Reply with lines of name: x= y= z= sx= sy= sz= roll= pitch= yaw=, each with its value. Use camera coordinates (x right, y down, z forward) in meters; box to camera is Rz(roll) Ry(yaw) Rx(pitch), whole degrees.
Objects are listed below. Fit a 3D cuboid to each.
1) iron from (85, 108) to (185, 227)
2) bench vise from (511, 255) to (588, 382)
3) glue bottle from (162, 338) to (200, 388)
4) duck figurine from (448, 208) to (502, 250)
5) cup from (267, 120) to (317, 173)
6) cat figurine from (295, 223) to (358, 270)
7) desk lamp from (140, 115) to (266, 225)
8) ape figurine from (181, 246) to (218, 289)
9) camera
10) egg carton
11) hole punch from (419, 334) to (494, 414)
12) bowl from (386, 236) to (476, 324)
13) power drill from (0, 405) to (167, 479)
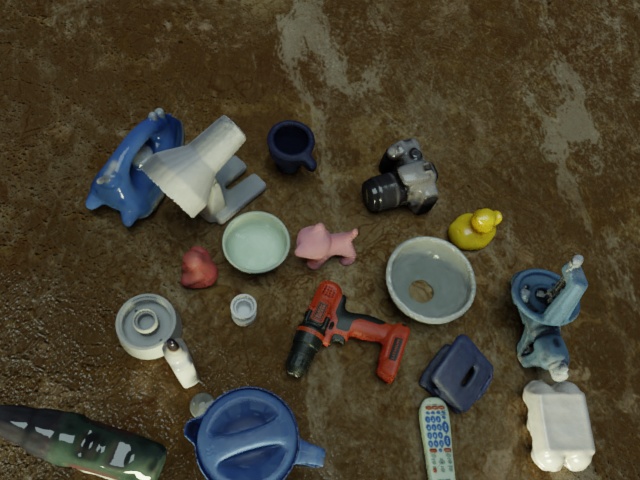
iron: x=-0.330 y=-0.162 z=1.057 sx=0.118 sy=0.141 sz=0.258 roll=24 pitch=66 yaw=4
bench vise: x=0.413 y=0.125 z=0.984 sx=0.121 sy=0.220 sz=0.207 roll=-17 pitch=69 yaw=-14
glue bottle: x=-0.223 y=0.183 z=0.902 sx=0.037 sy=0.173 sz=0.078 roll=-28 pitch=72 yaw=-17
duck figurine: x=0.305 y=-0.029 z=1.112 sx=0.105 sy=0.086 sz=0.077 roll=-16 pitch=69 yaw=-14
cup: x=-0.050 y=-0.164 z=1.120 sx=0.092 sy=0.095 sz=0.117 roll=-38 pitch=76 yaw=-20
cat figurine: x=0.010 y=0.004 z=1.042 sx=0.128 sy=0.118 sz=0.067 roll=-11 pitch=68 yaw=-12
desk lamp: x=-0.200 y=-0.116 z=1.014 sx=0.118 sy=0.213 sz=0.203 roll=43 pitch=68 yaw=12
ape figurine: x=-0.218 y=0.045 z=1.008 sx=0.076 sy=0.092 sz=0.078 roll=32 pitch=66 yaw=7
camera: x=0.150 y=-0.121 z=1.124 sx=0.137 sy=0.101 sz=0.143 roll=-16 pitch=69 yaw=-14
egg carton: x=0.406 y=0.317 z=0.982 sx=0.107 sy=0.069 sz=0.150 roll=1 pitch=66 yaw=-7
hole punch: x=0.244 y=0.231 z=0.987 sx=0.101 sy=0.091 sz=0.109 roll=37 pitch=67 yaw=10
bowl: x=0.195 y=0.082 z=1.055 sx=0.167 sy=0.075 sz=0.167 roll=3 pitch=66 yaw=-6
power drill: x=-0.330 y=0.296 z=0.820 sx=0.229 sy=0.208 sz=0.075 roll=16 pitch=65 yaw=0
